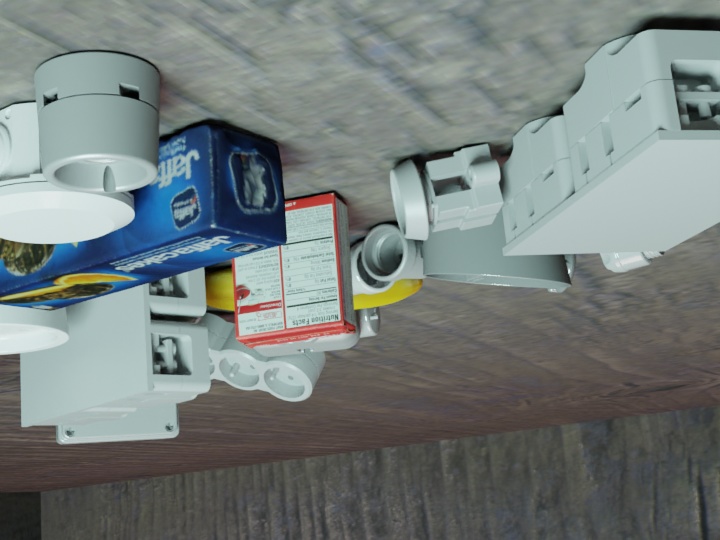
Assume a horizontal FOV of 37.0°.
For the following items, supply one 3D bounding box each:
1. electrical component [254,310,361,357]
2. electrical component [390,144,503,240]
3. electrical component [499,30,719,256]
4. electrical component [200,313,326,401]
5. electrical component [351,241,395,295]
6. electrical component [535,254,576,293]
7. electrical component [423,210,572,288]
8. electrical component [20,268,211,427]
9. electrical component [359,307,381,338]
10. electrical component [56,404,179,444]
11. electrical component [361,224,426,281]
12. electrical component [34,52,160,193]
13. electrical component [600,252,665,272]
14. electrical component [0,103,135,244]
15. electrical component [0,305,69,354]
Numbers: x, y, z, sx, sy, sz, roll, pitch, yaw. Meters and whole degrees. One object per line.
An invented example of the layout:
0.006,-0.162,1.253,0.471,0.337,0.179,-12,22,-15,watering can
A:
-0.050,0.040,0.917,0.095,0.053,0.059,-6,167,3,electrical component
0.049,-0.044,0.629,0.055,0.048,0.066,-12,167,-5,electrical component
0.153,-0.062,0.561,0.105,0.060,0.186,-2,166,-14,electrical component
-0.097,0.067,0.990,0.138,0.073,0.052,12,134,14,electrical component
0.000,0.000,0.805,0.040,0.040,0.046,4,169,-32,electrical component
0.129,-0.008,0.811,0.062,0.048,0.048,4,165,-8,electrical component
0.091,-0.011,0.737,0.099,0.064,0.099,-5,166,-1,electrical component
-0.187,0.054,0.813,0.060,0.105,0.186,7,162,-42,electrical component
-0.017,0.043,0.972,0.078,0.040,0.040,-9,166,18,electrical component
-0.229,0.106,1.006,0.109,0.108,0.056,0,168,-20,electrical component
0.030,-0.011,0.769,0.040,0.040,0.046,-15,168,35,electrical component
-0.116,-0.064,0.480,0.055,0.047,0.055,-5,166,-1,electrical component
0.214,-0.020,0.811,0.061,0.035,0.035,-17,162,32,electrical component
-0.154,-0.046,0.533,0.080,0.051,0.080,-5,167,-1,electrical component
-0.257,0.019,0.740,0.108,0.060,0.108,-5,166,-1,electrical component
